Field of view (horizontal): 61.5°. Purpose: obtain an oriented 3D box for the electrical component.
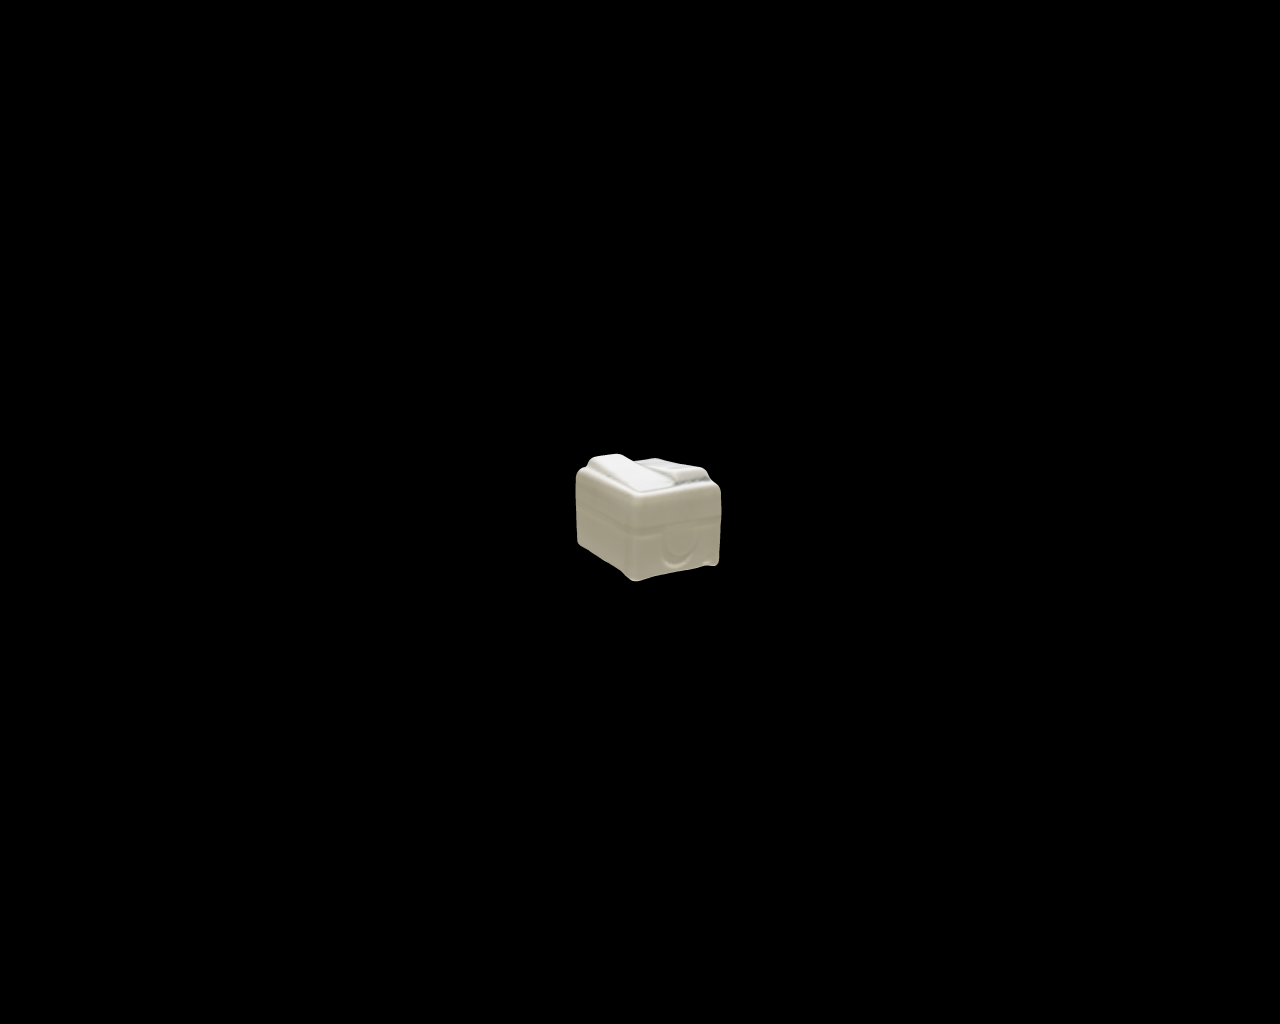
[{"bbox_3d":[0.001,-0.003,0.650,0.062,0.061,0.096,-8,18,-26],"label":"electrical component"}]
